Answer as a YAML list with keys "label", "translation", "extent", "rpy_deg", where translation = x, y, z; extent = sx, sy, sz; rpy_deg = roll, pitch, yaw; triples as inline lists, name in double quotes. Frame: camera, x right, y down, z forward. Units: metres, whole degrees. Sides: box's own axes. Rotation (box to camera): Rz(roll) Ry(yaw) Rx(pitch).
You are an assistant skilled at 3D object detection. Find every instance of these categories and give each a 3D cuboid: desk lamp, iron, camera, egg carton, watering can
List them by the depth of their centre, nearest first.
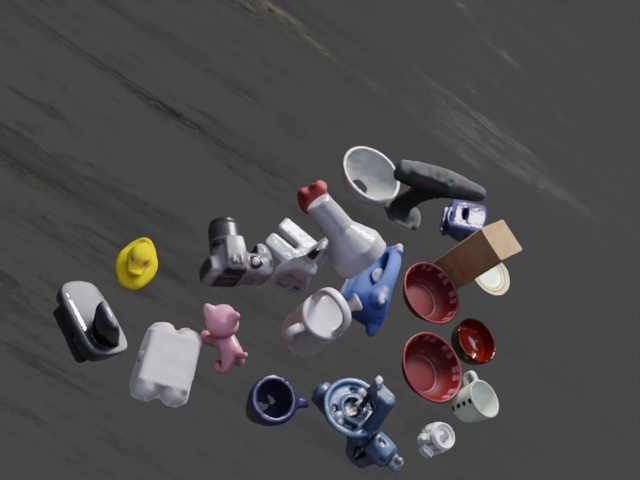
- label: "egg carton"
  translation: [-0.277, 0.224, 1.031]
  extent: [0.107, 0.069, 0.150]
  rpy_deg: [20, 55, -19]
- label: "watering can"
  translation: [0.008, 0.154, 1.154]
  extent: [0.101, 0.193, 0.173]
  rpy_deg: [44, 51, 0]
- label: "camera"
  translation: [-0.174, 0.019, 1.189]
  extent: [0.143, 0.100, 0.136]
  rpy_deg: [2, 62, -29]
- label: "desk lamp"
  translation: [0.011, 0.004, 1.231]
  extent: [0.203, 0.213, 0.118]
  rpy_deg: [40, 51, -3]
- label: "iron"
  translation: [0.140, 0.083, 1.305]
  extent: [0.119, 0.141, 0.258]
  rpy_deg: [33, 52, -9]

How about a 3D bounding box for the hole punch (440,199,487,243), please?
- label: "hole punch"
  translation: [0.391, -0.056, 1.562]
  extent: [0.101, 0.091, 0.109]
  rpy_deg: [28, 53, -13]

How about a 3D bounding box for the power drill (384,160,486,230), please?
- label: "power drill"
  translation: [0.269, -0.112, 1.449]
  extent: [0.230, 0.208, 0.075]
  rpy_deg: [22, 54, -17]

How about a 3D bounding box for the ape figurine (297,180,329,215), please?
- label: "ape figurine"
  translation: [-0.010, -0.108, 1.362]
  extent: [0.078, 0.092, 0.076]
  rpy_deg: [24, 54, -15]

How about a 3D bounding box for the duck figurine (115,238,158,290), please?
- label: "duck figurine"
  translation: [-0.344, 0.034, 1.093]
  extent: [0.078, 0.086, 0.104]
  rpy_deg: [22, 54, -17]

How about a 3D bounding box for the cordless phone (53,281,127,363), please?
- label: "cordless phone"
  translation: [-0.377, 0.119, 0.961]
  extent: [0.094, 0.184, 0.147]
  rpy_deg: [-28, 79, -38]

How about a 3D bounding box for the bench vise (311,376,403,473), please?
- label: "bench vise"
  translation: [0.101, 0.334, 1.086]
  extent: [0.207, 0.219, 0.122]
  rpy_deg: [37, 51, -6]

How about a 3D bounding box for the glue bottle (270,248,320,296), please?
- label: "glue bottle"
  translation: [-0.041, 0.060, 1.195]
  extent: [0.078, 0.172, 0.037]
  rpy_deg: [30, 52, -11]

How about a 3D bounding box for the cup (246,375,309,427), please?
- label: "cup"
  translation: [-0.089, 0.309, 1.073]
  extent: [0.118, 0.094, 0.091]
  rpy_deg: [12, 58, -23]

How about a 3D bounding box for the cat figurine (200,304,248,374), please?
- label: "cat figurine"
  translation: [-0.177, 0.178, 1.084]
  extent: [0.067, 0.117, 0.128]
  rpy_deg: [-24, 76, -37]

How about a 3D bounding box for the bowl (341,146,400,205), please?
- label: "bowl"
  translation: [0.118, -0.153, 1.472]
  extent: [0.168, 0.074, 0.167]
  rpy_deg: [14, 57, -22]
